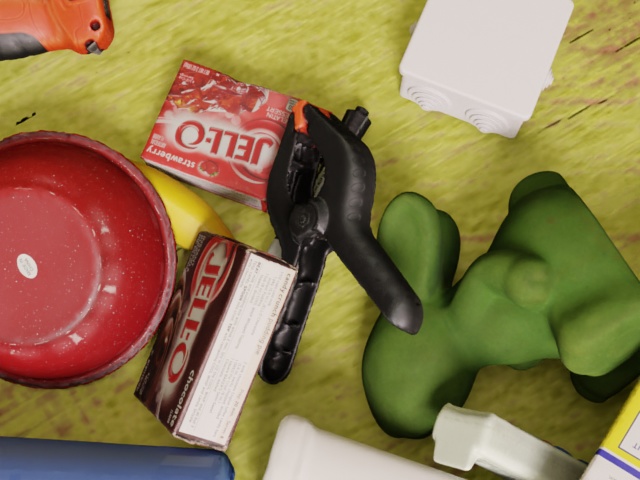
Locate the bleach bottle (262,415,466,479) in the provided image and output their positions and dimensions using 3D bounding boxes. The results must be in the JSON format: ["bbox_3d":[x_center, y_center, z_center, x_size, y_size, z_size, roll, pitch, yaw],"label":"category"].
[{"bbox_3d":[0.091,0.168,0.593,0.251,0.102,0.068,15,69,4],"label":"bleach bottle"}]

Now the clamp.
[{"bbox_3d":[-0.004,0.001,0.638,0.120,0.039,0.171,-30,54,28],"label":"clamp"}]

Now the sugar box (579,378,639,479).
[{"bbox_3d":[0.192,0.114,0.541,0.093,0.048,0.176,32,81,18],"label":"sugar box"}]

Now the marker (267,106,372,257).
[{"bbox_3d":[0.000,-0.035,0.690,0.020,0.020,0.121,27,77,7],"label":"marker"}]

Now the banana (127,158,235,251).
[{"bbox_3d":[-0.150,-0.025,0.682,0.198,0.037,0.069,2,95,2],"label":"banana"}]

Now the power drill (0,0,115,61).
[{"bbox_3d":[-0.236,-0.174,0.687,0.187,0.057,0.184,-11,99,-2],"label":"power drill"}]

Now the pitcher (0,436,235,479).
[{"bbox_3d":[-0.169,0.177,0.579,0.242,0.145,0.149,1,90,-2],"label":"pitcher"}]

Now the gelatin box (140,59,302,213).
[{"bbox_3d":[-0.061,-0.068,0.693,0.089,0.030,0.073,20,77,6],"label":"gelatin box"}]

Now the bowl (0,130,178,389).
[{"bbox_3d":[-0.169,0.014,0.637,0.162,0.055,0.162,0,93,2],"label":"bowl"}]

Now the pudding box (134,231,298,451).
[{"bbox_3d":[-0.063,0.055,0.621,0.039,0.090,0.113,21,88,-23],"label":"pudding box"}]
